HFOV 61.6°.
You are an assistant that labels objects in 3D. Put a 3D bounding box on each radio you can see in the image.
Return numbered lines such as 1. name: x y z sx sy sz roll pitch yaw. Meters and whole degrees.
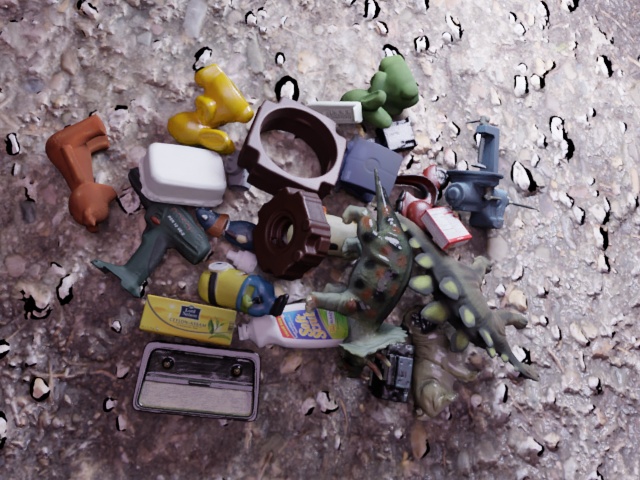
1. radio: -0.227 0.265 1.025 0.230 0.073 0.131 9 78 -10

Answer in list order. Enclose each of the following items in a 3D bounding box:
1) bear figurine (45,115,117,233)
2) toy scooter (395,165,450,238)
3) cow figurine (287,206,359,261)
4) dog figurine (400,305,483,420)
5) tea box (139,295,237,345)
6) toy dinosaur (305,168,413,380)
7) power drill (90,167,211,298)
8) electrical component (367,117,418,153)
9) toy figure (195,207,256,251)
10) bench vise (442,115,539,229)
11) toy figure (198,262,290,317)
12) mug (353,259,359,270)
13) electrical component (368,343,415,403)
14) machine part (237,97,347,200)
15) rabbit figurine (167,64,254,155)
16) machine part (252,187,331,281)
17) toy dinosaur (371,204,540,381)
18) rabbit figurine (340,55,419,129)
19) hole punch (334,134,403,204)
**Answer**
1. bear figurine: -0.444 -0.122 1.043 0.132 0.120 0.196 -28 87 -19
2. toy scooter: 0.206 -0.094 1.184 0.135 0.075 0.184 19 73 -7
3. cow figurine: -0.002 -0.003 1.123 0.195 0.085 0.127 13 70 -9
4. dog figurine: 0.212 0.250 1.112 0.172 0.121 0.191 -39 74 -19
5. tea box: -0.250 0.157 1.032 0.170 0.098 0.068 12 76 -6
6. toy dinosaur: 0.105 0.066 1.003 0.192 0.131 0.404 20 85 17
7. power drill: -0.350 -0.005 1.062 0.232 0.086 0.207 41 67 -2
8. electrical component: 0.154 -0.230 1.217 0.119 0.048 0.075 -10 80 -14
9. toy figure: -0.185 -0.022 1.099 0.154 0.064 0.057 21 83 -7
10. bench vise: 0.362 -0.146 1.171 0.223 0.129 0.240 3 94 -31
11. toy figure: -0.154 0.103 1.048 0.180 0.082 0.089 23 67 15
12. mug: 0.121 0.069 1.117 0.081 0.107 0.109 -5 76 -10
13. electrical component: 0.143 0.261 1.067 0.058 0.134 0.115 10 79 -9
14. machine part: -0.057 -0.181 1.116 0.201 0.087 0.201 24 57 -15
15. rabbit figurine: -0.232 -0.253 1.127 0.173 0.122 0.162 -32 91 1
16. machine part: -0.059 -0.012 1.019 0.056 0.179 0.179 12 74 -43
17. toy dinosaur: 0.277 0.099 1.091 0.471 0.105 0.198 52 38 12
18. rabbit figurine: 0.129 -0.306 1.191 0.170 0.121 0.159 -20 38 9
19. hole punch: 0.104 -0.148 1.148 0.115 0.092 0.142 28 77 -29
